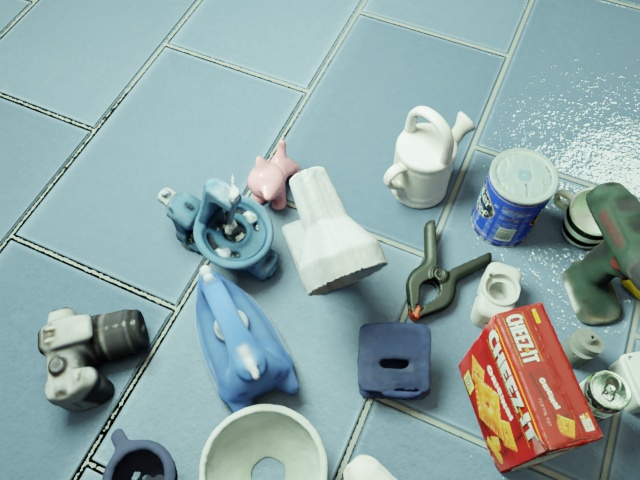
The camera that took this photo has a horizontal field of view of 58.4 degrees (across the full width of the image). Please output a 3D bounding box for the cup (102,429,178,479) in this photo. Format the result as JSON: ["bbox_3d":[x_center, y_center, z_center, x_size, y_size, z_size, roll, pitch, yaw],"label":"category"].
[{"bbox_3d":[-0.233,0.307,0.754,0.092,0.095,0.117,-33,66,-16],"label":"cup"}]

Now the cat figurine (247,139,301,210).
[{"bbox_3d":[-0.081,-0.110,0.964,0.067,0.118,0.128,17,63,10],"label":"cat figurine"}]

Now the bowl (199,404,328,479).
[{"bbox_3d":[-0.071,0.310,0.761,0.167,0.075,0.167,0,62,1],"label":"bowl"}]

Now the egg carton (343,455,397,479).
[{"bbox_3d":[0.076,0.361,0.735,0.150,0.069,0.107,38,69,19],"label":"egg carton"}]

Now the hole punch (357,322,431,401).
[{"bbox_3d":[0.108,0.175,0.822,0.108,0.091,0.101,1,62,1],"label":"hole punch"}]

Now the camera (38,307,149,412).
[{"bbox_3d":[-0.325,0.158,0.832,0.137,0.101,0.143,-14,62,-6],"label":"camera"}]

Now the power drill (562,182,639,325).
[{"bbox_3d":[0.431,0.043,0.822,0.075,0.208,0.229,-8,62,-3],"label":"power drill"}]

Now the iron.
[{"bbox_3d":[-0.131,0.119,0.827,0.119,0.141,0.258,-27,64,-13],"label":"iron"}]

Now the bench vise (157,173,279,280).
[{"bbox_3d":[-0.167,-0.029,0.863,0.207,0.220,0.121,11,62,7],"label":"bench vise"}]

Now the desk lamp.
[{"bbox_3d":[0.008,0.003,0.847,0.118,0.214,0.203,-20,63,-9],"label":"desk lamp"}]

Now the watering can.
[{"bbox_3d":[0.177,-0.148,0.937,0.100,0.194,0.173,28,66,15],"label":"watering can"}]

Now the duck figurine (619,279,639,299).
[{"bbox_3d":[0.524,0.048,0.888,0.104,0.086,0.078,34,67,18],"label":"duck figurine"}]
